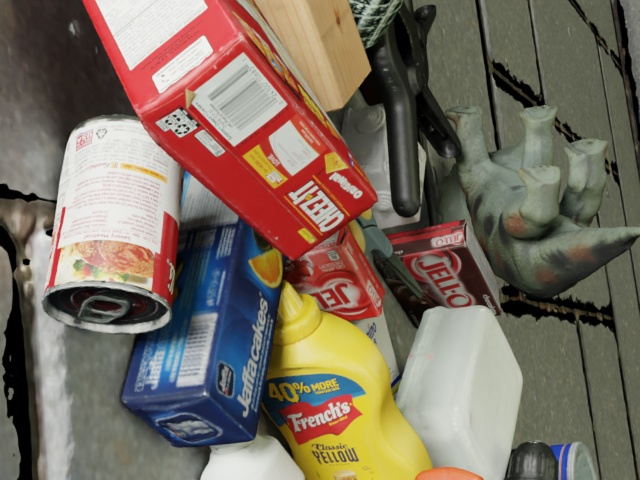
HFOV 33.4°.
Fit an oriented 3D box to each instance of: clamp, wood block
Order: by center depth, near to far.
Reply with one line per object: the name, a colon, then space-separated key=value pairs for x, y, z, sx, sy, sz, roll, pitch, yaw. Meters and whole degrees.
wood block: x=-0.045 y=-0.194 z=0.769 sx=0.206 sy=0.090 sz=0.090 roll=69 pitch=26 yaw=-21
clamp: x=0.078 y=-0.140 z=0.960 sx=0.164 sy=0.036 sz=0.210 roll=-37 pitch=115 yaw=-62
clamp: x=0.099 y=-0.218 z=1.149 sx=0.120 sy=0.039 sz=0.171 roll=27 pitch=60 yaw=-53

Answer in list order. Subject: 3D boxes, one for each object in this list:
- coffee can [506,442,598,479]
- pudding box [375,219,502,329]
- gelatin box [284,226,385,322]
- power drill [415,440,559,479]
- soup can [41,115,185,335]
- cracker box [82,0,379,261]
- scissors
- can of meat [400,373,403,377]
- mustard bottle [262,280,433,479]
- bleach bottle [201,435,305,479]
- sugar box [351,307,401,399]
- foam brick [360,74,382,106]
coffee can: x=0.190 y=0.252 z=1.029 sx=0.102 sy=0.140 sz=0.103 roll=36 pitch=49 yaw=-56
pudding box: x=0.115 y=0.034 z=1.018 sx=0.113 sy=0.090 sz=0.039 roll=54 pitch=34 yaw=-43
gelatin box: x=-0.008 y=0.029 z=0.757 sx=0.073 sy=0.089 sz=0.030 roll=60 pitch=30 yaw=-36
power drill: x=0.128 y=0.223 z=0.782 sx=0.187 sy=0.057 sz=0.184 roll=36 pitch=56 yaw=-50
soup can: x=-0.110 y=-0.008 z=0.579 sx=0.068 sy=0.069 sz=0.102 roll=42 pitch=44 yaw=-53
cracker box: x=-0.068 y=-0.111 z=0.608 sx=0.164 sy=0.072 sz=0.214 roll=44 pitch=12 yaw=-52
scissors: x=0.045 y=0.015 z=0.880 sx=0.201 sy=0.016 sz=0.096 roll=60 pitch=32 yaw=-37
can of meat: x=0.109 y=0.163 z=0.995 sx=0.083 sy=0.058 sz=0.102 roll=-10 pitch=89 yaw=-63
mustard bottle: x=0.006 y=0.109 z=0.745 sx=0.191 sy=0.096 sz=0.058 roll=66 pitch=31 yaw=-27
bleach bottle: x=-0.025 y=0.229 z=0.676 sx=0.102 sy=0.068 sz=0.251 roll=-37 pitch=111 yaw=-62
sugar box: x=0.039 y=0.150 z=0.863 sx=0.093 sy=0.048 sz=0.176 roll=-26 pitch=100 yaw=-64
foam brick: x=0.060 y=-0.177 z=1.032 sx=0.078 sy=0.053 sz=0.051 roll=56 pitch=33 yaw=-39
